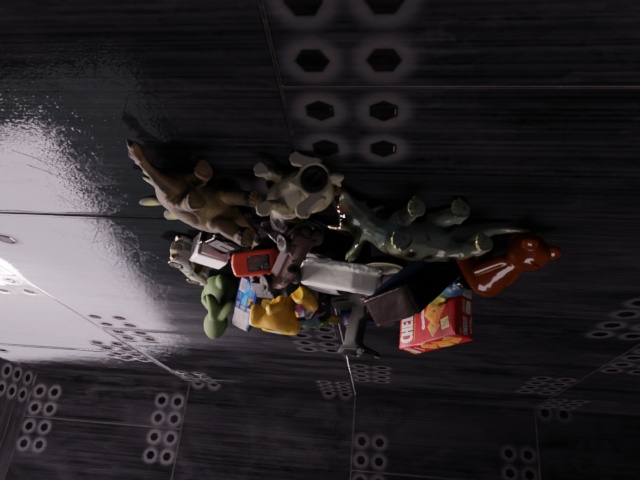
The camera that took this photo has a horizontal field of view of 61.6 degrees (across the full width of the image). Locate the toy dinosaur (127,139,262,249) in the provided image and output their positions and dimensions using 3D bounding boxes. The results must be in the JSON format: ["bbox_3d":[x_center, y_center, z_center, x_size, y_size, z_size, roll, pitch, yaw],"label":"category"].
[{"bbox_3d":[-0.211,-0.062,1.037,0.199,0.105,0.470,13,163,32],"label":"toy dinosaur"}]

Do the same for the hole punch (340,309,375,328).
[{"bbox_3d":[0.110,0.176,1.474,0.116,0.142,0.092,-12,154,5],"label":"hole punch"}]

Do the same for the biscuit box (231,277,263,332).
[{"bbox_3d":[-0.192,0.158,1.467,0.059,0.063,0.202,25,129,8],"label":"biscuit box"}]

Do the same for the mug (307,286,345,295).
[{"bbox_3d":[0.007,0.093,1.376,0.107,0.081,0.109,-1,150,30],"label":"mug"}]

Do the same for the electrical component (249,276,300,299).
[{"bbox_3d":[-0.106,0.095,1.329,0.115,0.134,0.058,-1,111,33],"label":"electrical component"}]

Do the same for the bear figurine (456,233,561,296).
[{"bbox_3d":[0.398,0.032,1.153,0.120,0.132,0.195,14,135,-27],"label":"bear figurine"}]

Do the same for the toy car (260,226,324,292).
[{"bbox_3d":[-0.059,0.046,1.088,0.089,0.053,0.202,-15,148,-35],"label":"toy car"}]

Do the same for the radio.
[{"bbox_3d":[0.214,0.103,1.207,0.131,0.073,0.229,-27,-176,44],"label":"radio"}]

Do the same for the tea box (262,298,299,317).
[{"bbox_3d":[-0.125,0.174,1.582,0.098,0.068,0.169,-11,151,30],"label":"tea box"}]

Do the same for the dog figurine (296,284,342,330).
[{"bbox_3d":[0.001,0.188,1.541,0.191,0.109,0.219,-48,150,21],"label":"dog figurine"}]

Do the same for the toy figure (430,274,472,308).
[{"bbox_3d":[0.299,0.109,1.347,0.089,0.082,0.180,32,152,-18],"label":"toy figure"}]

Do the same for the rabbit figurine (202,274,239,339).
[{"bbox_3d":[-0.281,0.195,1.538,0.121,0.170,0.159,11,155,-13],"label":"rabbit figurine"}]

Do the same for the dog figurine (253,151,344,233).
[{"bbox_3d":[-0.028,-0.079,1.020,0.172,0.121,0.190,3,169,13],"label":"dog figurine"}]

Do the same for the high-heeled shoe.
[{"bbox_3d":[-0.003,-0.004,1.219,0.249,0.086,0.145,22,-172,7],"label":"high-heeled shoe"}]

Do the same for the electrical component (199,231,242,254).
[{"bbox_3d":[-0.215,0.001,1.262,0.075,0.048,0.119,-15,146,39],"label":"electrical component"}]

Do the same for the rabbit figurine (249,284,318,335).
[{"bbox_3d":[-0.094,0.157,1.410,0.163,0.173,0.121,-3,155,32],"label":"rabbit figurine"}]

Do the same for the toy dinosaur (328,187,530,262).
[{"bbox_3d":[0.204,-0.008,1.089,0.405,0.131,0.192,10,167,-20],"label":"toy dinosaur"}]

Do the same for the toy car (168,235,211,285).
[{"bbox_3d":[-0.328,0.055,1.366,0.056,0.073,0.201,4,155,12],"label":"toy car"}]

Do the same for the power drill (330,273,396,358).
[{"bbox_3d":[0.117,0.190,1.355,0.232,0.207,0.086,-12,160,43],"label":"power drill"}]
